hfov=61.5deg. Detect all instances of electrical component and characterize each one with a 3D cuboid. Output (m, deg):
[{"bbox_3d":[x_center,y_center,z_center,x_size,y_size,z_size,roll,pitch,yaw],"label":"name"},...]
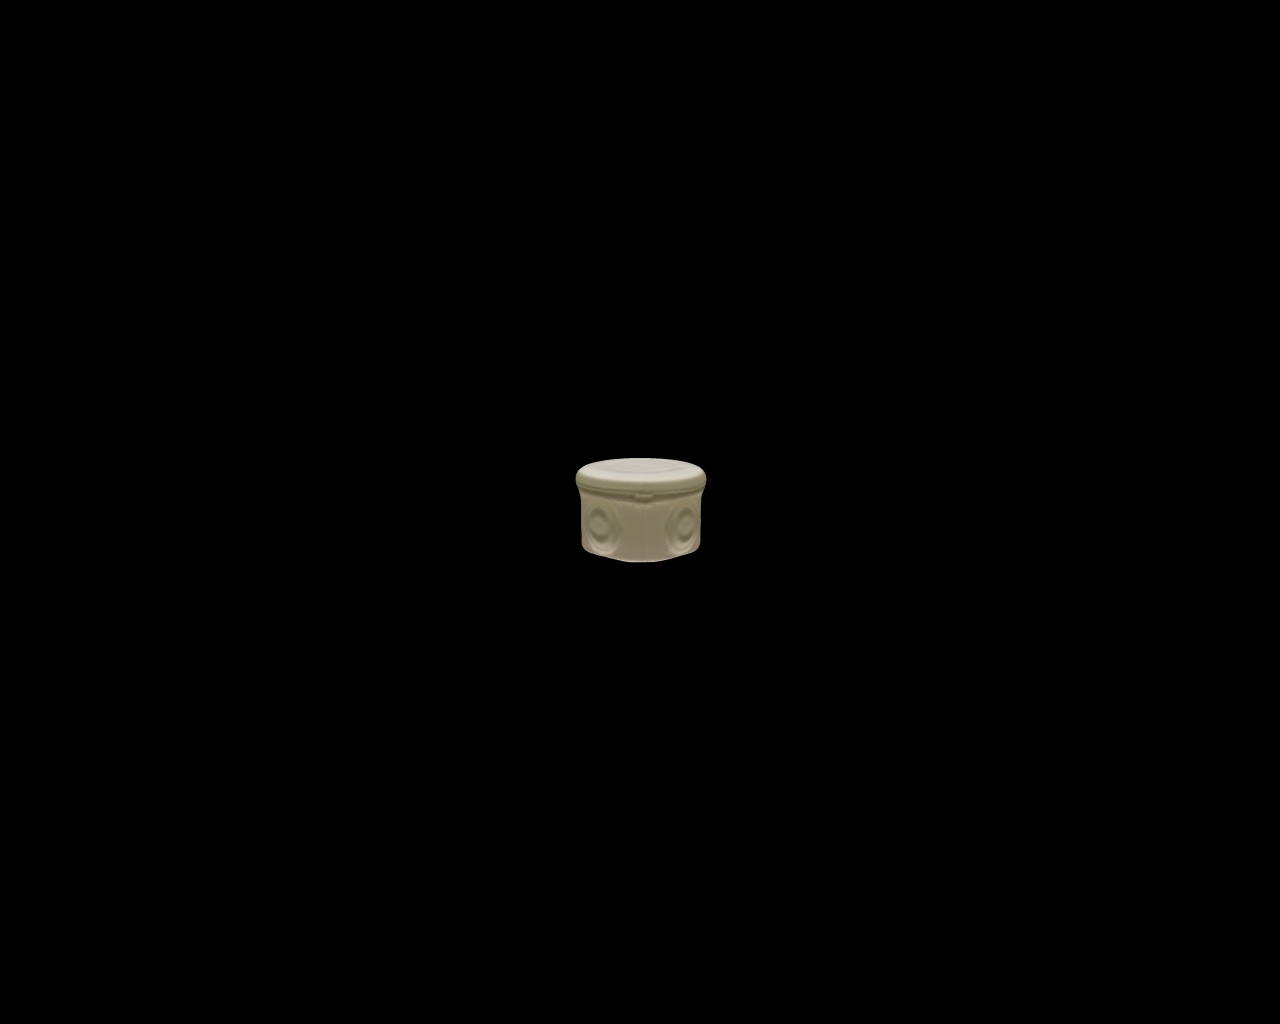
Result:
[{"bbox_3d":[0.001,-0.003,0.650,0.080,0.051,0.080,0,13,0],"label":"electrical component"}]
